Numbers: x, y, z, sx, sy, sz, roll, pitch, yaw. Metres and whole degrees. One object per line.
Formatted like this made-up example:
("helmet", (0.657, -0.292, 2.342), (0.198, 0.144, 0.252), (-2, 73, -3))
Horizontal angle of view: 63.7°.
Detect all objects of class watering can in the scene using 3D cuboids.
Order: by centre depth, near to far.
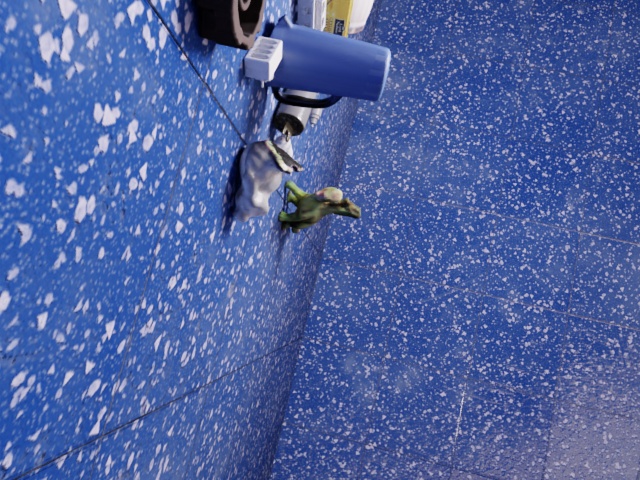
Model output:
("watering can", (0.135, -0.778, 1.644), (0.353, 0.105, 0.219), (-34, 151, -44))

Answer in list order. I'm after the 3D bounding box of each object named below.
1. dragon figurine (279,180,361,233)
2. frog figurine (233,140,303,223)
("dragon figurine", (0.005, -0.081, 1.602), (0.405, 0.243, 0.124), (74, 24, -74))
("frog figurine", (-0.128, -0.117, 1.030), (0.158, 0.122, 0.139), (-42, -166, 15))
